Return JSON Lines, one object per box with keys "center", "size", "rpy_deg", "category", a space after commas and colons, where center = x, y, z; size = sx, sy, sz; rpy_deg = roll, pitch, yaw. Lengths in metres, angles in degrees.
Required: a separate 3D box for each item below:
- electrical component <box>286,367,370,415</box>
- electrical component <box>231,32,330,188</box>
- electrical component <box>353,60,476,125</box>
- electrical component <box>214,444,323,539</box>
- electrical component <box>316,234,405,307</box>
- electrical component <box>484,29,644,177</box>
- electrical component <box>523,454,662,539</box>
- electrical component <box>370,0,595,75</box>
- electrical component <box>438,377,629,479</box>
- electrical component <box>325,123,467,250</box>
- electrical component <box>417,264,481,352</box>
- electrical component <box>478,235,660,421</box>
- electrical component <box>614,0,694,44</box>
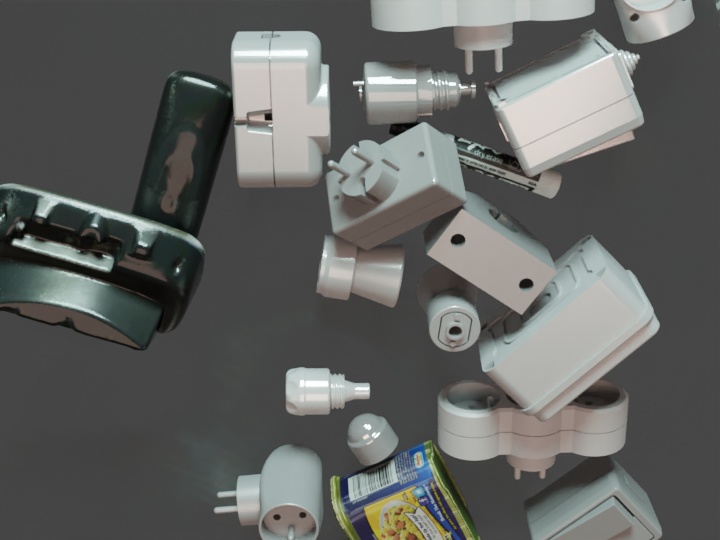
{"center": [-0.024, 0.089, 0.788], "size": [0.061, 0.035, 0.035], "rpy_deg": [0, 114, -3], "category": "electrical component"}
{"center": [-0.049, -0.103, 0.691], "size": [0.059, 0.053, 0.095], "rpy_deg": [-1, 114, -1], "category": "electrical component"}
{"center": [0.035, -0.115, 0.694], "size": [0.078, 0.040, 0.040], "rpy_deg": [-3, 114, 0], "category": "electrical component"}
{"center": [-0.069, 0.170, 0.801], "size": [0.079, 0.077, 0.043], "rpy_deg": [-5, 114, 2], "category": "electrical component"}
{"center": [0.000, 0.000, 0.743], "size": [0.055, 0.045, 0.045], "rpy_deg": [9, 114, -4], "category": "electrical component"}
{"center": [0.137, -0.106, 0.687], "size": [0.096, 0.061, 0.061], "rpy_deg": [-25, 112, 10], "category": "electrical component"}
{"center": [0.173, 0.197, 0.824], "size": [0.096, 0.061, 0.061], "rpy_deg": [-39, 109, 15], "category": "electrical component"}
{"center": [0.076, -0.158, 0.668], "size": [0.138, 0.052, 0.073], "rpy_deg": [-4, 114, 1], "category": "electrical component"}
{"center": [0.127, 0.124, 0.796], "size": [0.138, 0.052, 0.073], "rpy_deg": [-2, 114, 0], "category": "electrical component"}
{"center": [0.011, -0.059, 0.686], "size": [0.083, 0.047, 0.076], "rpy_deg": [-25, 149, 30], "category": "electrical component"}
{"center": [0.063, 0.028, 0.745], "size": [0.044, 0.065, 0.044], "rpy_deg": [0, 114, -1], "category": "electrical component"}
{"center": [0.142, 0.041, 0.745], "size": [0.113, 0.078, 0.057], "rpy_deg": [-42, 105, 17], "category": "electrical component"}
{"center": [0.191, -0.190, 0.659], "size": [0.079, 0.044, 0.077], "rpy_deg": [-21, 113, 9], "category": "electrical component"}
